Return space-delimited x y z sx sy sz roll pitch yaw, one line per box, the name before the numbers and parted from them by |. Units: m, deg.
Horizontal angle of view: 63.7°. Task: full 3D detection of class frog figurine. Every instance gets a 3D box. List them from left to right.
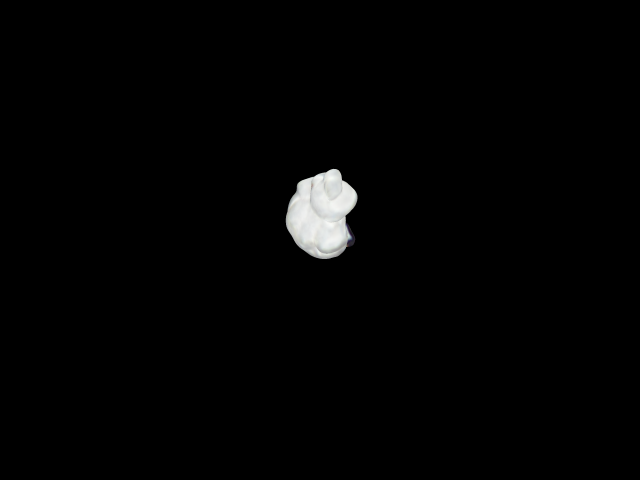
frog figurine | 0.003 -0.043 0.850 0.123 0.139 0.157 -13 -14 -3
